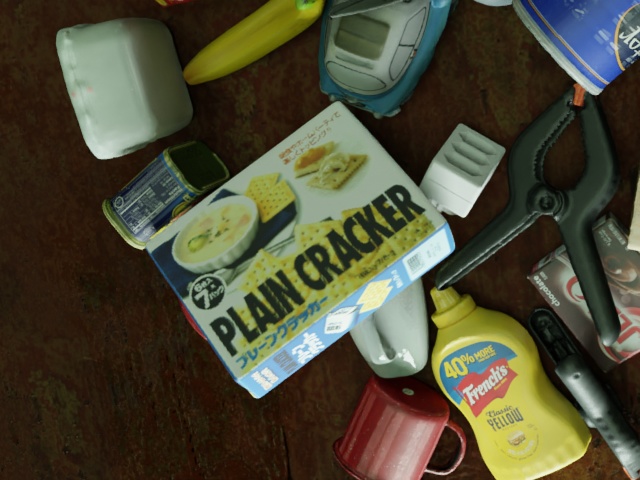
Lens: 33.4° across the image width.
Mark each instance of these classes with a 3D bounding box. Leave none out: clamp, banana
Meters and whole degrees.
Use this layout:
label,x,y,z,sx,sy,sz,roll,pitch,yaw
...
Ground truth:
label,x,y,z,sx,sy,sz,roll,pitch,yaw
clamp,0.238,0.141,0.915,0.039,0.120,0.171,-36,96,15
clamp,0.185,-0.028,0.897,0.165,0.036,0.210,10,95,26
banana,-0.050,-0.186,0.930,0.198,0.069,0.037,-22,90,52

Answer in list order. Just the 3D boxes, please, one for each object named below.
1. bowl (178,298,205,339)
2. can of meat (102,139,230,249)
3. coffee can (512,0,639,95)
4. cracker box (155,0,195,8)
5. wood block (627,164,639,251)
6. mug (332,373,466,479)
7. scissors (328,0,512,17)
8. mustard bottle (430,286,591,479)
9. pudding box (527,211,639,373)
label,x,y,z,sx,sy,sz,roll,pitch,yaw
bowl,-0.079,0.048,1.004,0.162,0.055,0.162,11,116,24
can of meat,-0.140,-0.046,0.990,0.084,0.102,0.057,-39,90,20
coffee can,0.235,-0.197,0.828,0.140,0.102,0.103,-42,89,22
cracker box,-0.047,-0.293,0.876,0.214,0.072,0.164,-7,71,20
wood block,0.355,-0.029,0.842,0.206,0.090,0.090,9,108,15
mug,0.080,0.180,0.991,0.117,0.093,0.081,21,106,-4
scissors,0.086,-0.223,0.847,0.016,0.201,0.096,-30,70,61
mustard bottle,0.156,0.122,0.963,0.096,0.058,0.191,-30,94,33
pudding box,0.250,0.045,0.922,0.090,0.039,0.113,-39,90,23
